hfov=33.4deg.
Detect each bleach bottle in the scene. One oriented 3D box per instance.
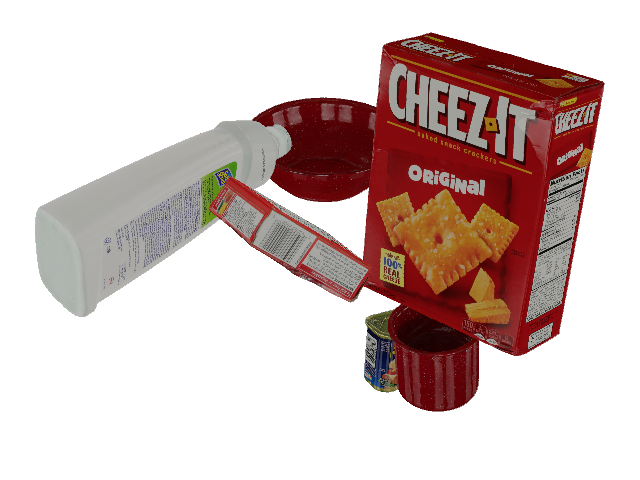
[{"bbox_3d":[-0.125,-0.035,0.930,0.250,0.103,0.068,-32,57,-35],"label":"bleach bottle"}]

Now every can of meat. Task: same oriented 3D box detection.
[{"bbox_3d":[0.104,0.136,1.344,0.101,0.084,0.058,-12,29,-28],"label":"can of meat"}]

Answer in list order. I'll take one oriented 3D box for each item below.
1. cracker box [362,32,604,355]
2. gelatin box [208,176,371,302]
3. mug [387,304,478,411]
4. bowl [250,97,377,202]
[{"bbox_3d":[0.118,-0.037,0.838,0.164,0.214,0.071,25,33,37],"label":"cracker box"},{"bbox_3d":[-0.019,0.000,0.685,0.089,0.030,0.073,31,3,-32],"label":"gelatin box"},{"bbox_3d":[0.118,0.106,1.054,0.093,0.081,0.117,7,36,18],"label":"mug"},{"bbox_3d":[0.004,-0.085,1.084,0.162,0.055,0.162,0,34,0],"label":"bowl"}]
